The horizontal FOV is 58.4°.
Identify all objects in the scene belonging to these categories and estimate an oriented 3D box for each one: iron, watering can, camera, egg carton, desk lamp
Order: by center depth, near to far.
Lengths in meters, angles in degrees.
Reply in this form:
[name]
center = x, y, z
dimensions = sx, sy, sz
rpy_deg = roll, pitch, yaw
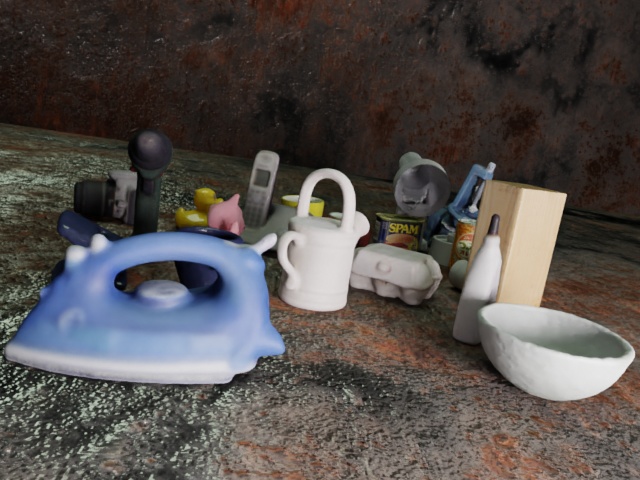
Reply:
[iron]
center = -0.162, 0.053, 0.560
dimensions = 0.259, 0.141, 0.118
rpy_deg = 4, 13, -19
[watering can]
center = 0.005, -0.007, 0.826
dimensions = 0.100, 0.194, 0.173
rpy_deg = 12, 13, 16
[egg carton]
center = 0.118, 0.052, 0.931
dimensions = 0.150, 0.069, 0.107
rpy_deg = 15, 14, 26
[camera]
center = -0.419, -0.094, 1.149
dimensions = 0.137, 0.101, 0.142
rpy_deg = 3, 14, -26
[desk lamp]
center = 0.202, -0.085, 1.278
dimensions = 0.118, 0.213, 0.203
rpy_deg = 7, 12, -6

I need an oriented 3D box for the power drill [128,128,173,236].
[power drill]
center = -0.273, -0.076, 0.912
dimensions = 0.076, 0.208, 0.229
rpy_deg = 5, 13, -16

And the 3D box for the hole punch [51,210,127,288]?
[hole punch]
center = -0.305, 0.010, 0.777
dimensions = 0.101, 0.091, 0.108
rpy_deg = 4, 13, -21

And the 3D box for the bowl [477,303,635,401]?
[bowl]
center = 0.256, 0.133, 0.647
dimensions = 0.167, 0.075, 0.167
rpy_deg = 8, 12, -2

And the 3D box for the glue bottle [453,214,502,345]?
[glue bottle]
center = 0.219, 0.050, 0.768
dimensions = 0.037, 0.173, 0.078
rpy_deg = 15, 14, 29

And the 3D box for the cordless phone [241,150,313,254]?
[cordless phone]
center = -0.078, -0.068, 1.071
dimensions = 0.147, 0.185, 0.094
rpy_deg = 13, 13, 18

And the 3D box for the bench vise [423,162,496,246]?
[bench vise]
center = 0.317, -0.078, 1.309
dimensions = 0.206, 0.220, 0.122
rpy_deg = 17, 15, 33

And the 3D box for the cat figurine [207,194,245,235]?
[cat figurine]
center = -0.152, -0.017, 0.945
dimensions = 0.067, 0.118, 0.127
rpy_deg = 4, 13, -19

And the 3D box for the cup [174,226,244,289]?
[cup]
center = -0.144, 0.040, 0.743
dimensions = 0.092, 0.095, 0.117
rpy_deg = 1, 14, -31

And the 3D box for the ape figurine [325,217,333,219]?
[ape figurine]
center = 0.009, 0.004, 1.023
dimensions = 0.078, 0.092, 0.075
rpy_deg = -1, 16, -38

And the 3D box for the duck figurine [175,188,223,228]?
[duck figurine]
center = -0.242, -0.063, 1.168
dimensions = 0.105, 0.086, 0.077
rpy_deg = -1, 15, -37
